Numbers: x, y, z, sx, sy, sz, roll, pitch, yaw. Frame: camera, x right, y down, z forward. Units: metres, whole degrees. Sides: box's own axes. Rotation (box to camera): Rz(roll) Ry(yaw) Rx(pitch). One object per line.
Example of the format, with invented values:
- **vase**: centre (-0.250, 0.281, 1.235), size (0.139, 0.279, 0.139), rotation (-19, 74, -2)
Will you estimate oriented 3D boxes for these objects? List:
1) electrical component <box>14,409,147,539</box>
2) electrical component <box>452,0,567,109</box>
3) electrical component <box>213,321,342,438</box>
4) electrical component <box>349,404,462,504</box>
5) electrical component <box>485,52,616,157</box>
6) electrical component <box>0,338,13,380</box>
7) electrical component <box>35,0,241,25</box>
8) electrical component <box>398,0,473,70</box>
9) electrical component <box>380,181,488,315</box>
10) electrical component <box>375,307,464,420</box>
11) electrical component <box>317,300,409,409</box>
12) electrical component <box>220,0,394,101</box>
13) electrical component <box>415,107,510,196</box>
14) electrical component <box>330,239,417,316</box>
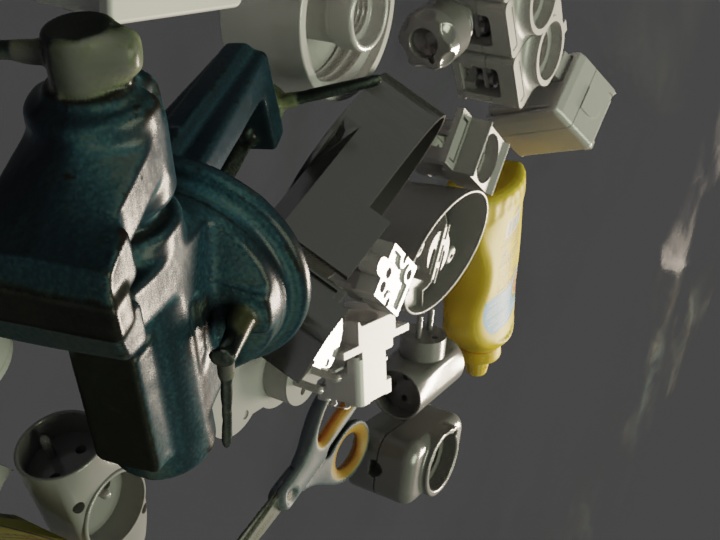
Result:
- **electrical component**: centre (-0.127, 0.099, 0.540), size (0.079, 0.044, 0.077), rotation (-51, 145, -37)
- **electrical component**: centre (0.109, -0.206, 0.797), size (0.089, 0.062, 0.150), rotation (-58, 149, -28)
- **electrical component**: centre (-0.048, 0.057, 0.634), size (0.138, 0.074, 0.052), rotation (-28, 129, -55)
- **electrical component**: centre (0.041, 0.145, 0.867), size (0.095, 0.059, 0.053), rotation (-22, 124, -57)
- **electrical component**: centre (0.151, -0.138, 0.897), size (0.061, 0.096, 0.061), rotation (39, 67, -32)
- **electrical component**: centre (-0.169, 0.024, 0.420), size (0.045, 0.045, 0.055), rotation (-63, 152, -21)
- **electrical component**: centre (-0.094, -0.156, 0.457), size (0.100, 0.048, 0.099), rotation (-29, 129, -54)
- **electrical component**: centre (0.057, -0.166, 0.744), size (0.062, 0.043, 0.043), rotation (-45, 141, -47)
- **electrical component**: centre (0.046, -0.017, 0.781), size (0.099, 0.064, 0.099), rotation (-39, 138, -48)
- **electrical component**: centre (0.049, 0.068, 0.856), size (0.077, 0.043, 0.079), rotation (-30, 130, -53)
- **electrical component**: centre (-0.004, 0.058, 0.738), size (0.081, 0.042, 0.063), rotation (-19, 111, -53)
- **electrical component**: centre (-0.020, -0.144, 0.590), size (0.108, 0.060, 0.108), rotation (-39, 137, -48)
- **electrical component**: centre (0.069, -0.087, 0.785), size (0.081, 0.064, 0.042), rotation (33, 76, -62)
- **electrical component**: centre (0.000, 0.000, 0.713), size (0.048, 0.055, 0.066), rotation (-68, 152, -12)
